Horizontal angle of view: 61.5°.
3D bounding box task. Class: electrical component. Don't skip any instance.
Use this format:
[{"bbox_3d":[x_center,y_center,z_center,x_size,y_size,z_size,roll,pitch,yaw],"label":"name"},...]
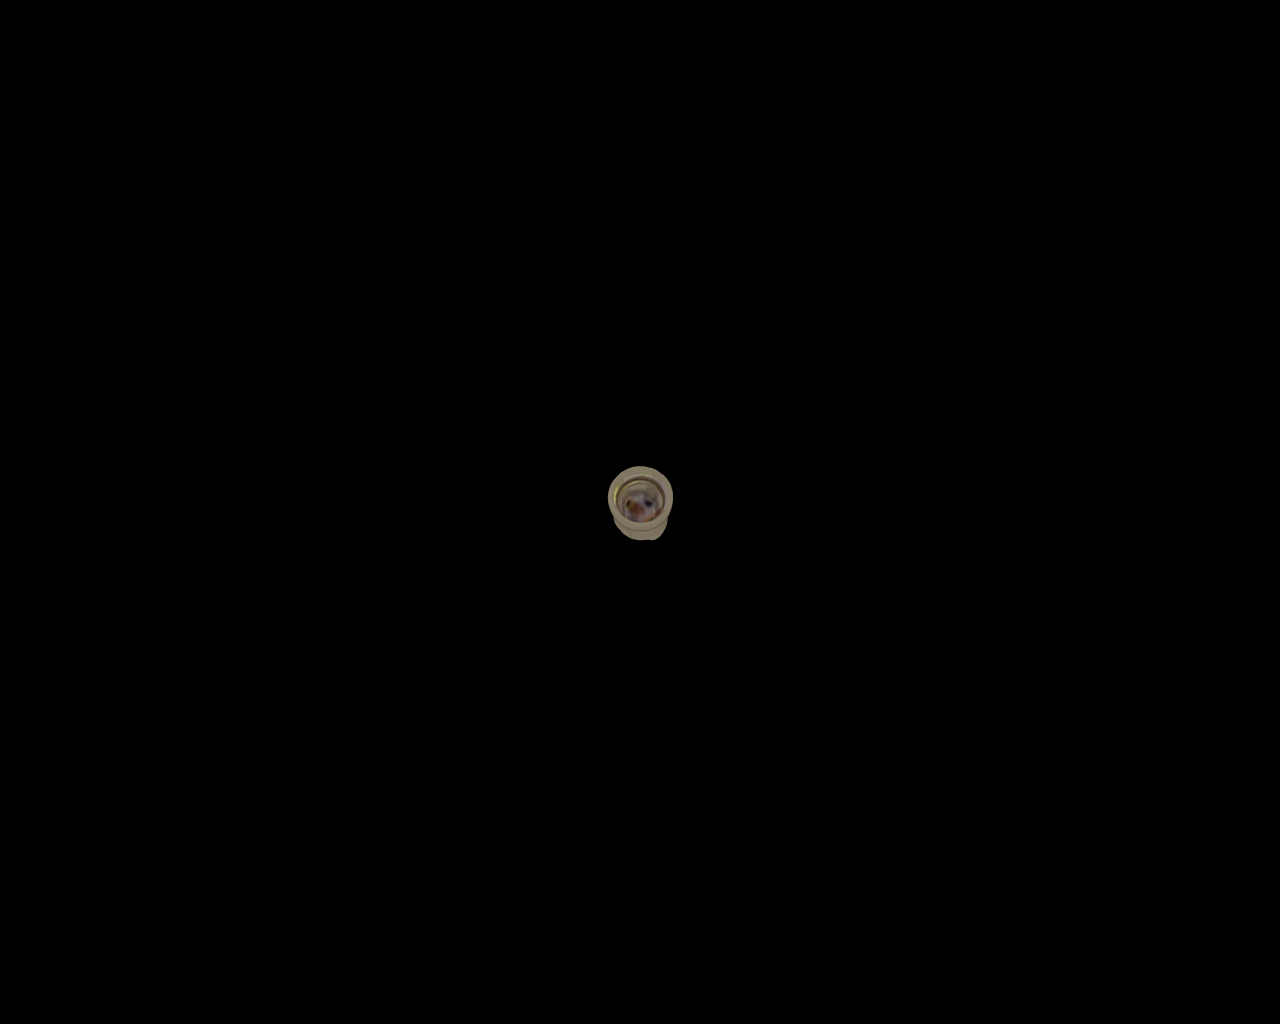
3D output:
[{"bbox_3d":[0.001,-0.003,0.650,0.040,0.040,0.046,0,-19,0],"label":"electrical component"}]
